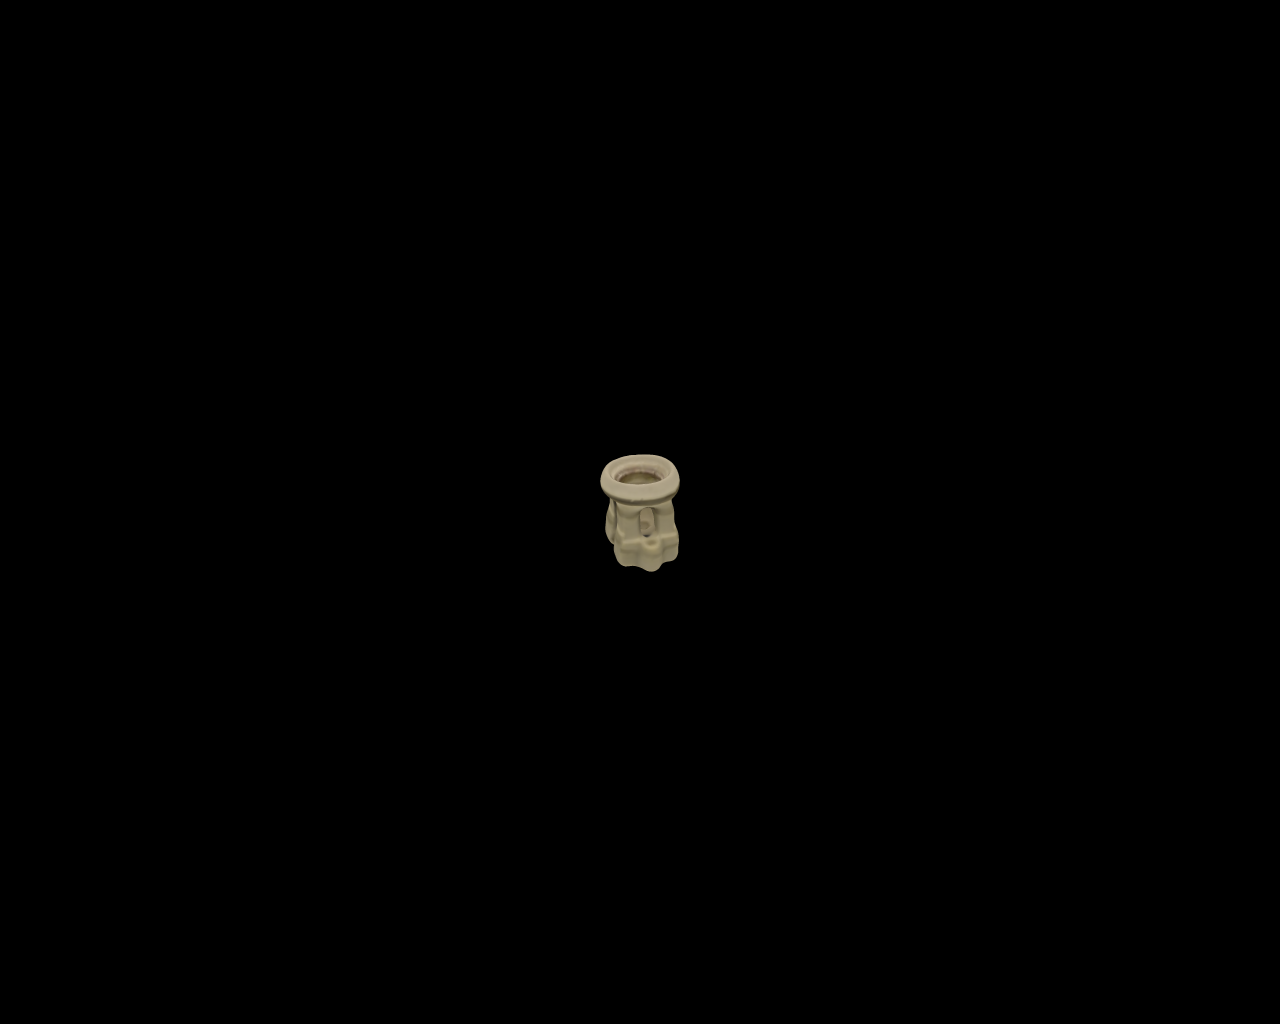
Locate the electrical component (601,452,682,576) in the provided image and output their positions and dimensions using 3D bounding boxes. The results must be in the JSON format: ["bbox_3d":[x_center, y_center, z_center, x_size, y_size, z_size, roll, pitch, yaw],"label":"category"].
[{"bbox_3d":[0.001,-0.003,0.650,0.048,0.055,0.066,-8,31,-13],"label":"electrical component"}]
